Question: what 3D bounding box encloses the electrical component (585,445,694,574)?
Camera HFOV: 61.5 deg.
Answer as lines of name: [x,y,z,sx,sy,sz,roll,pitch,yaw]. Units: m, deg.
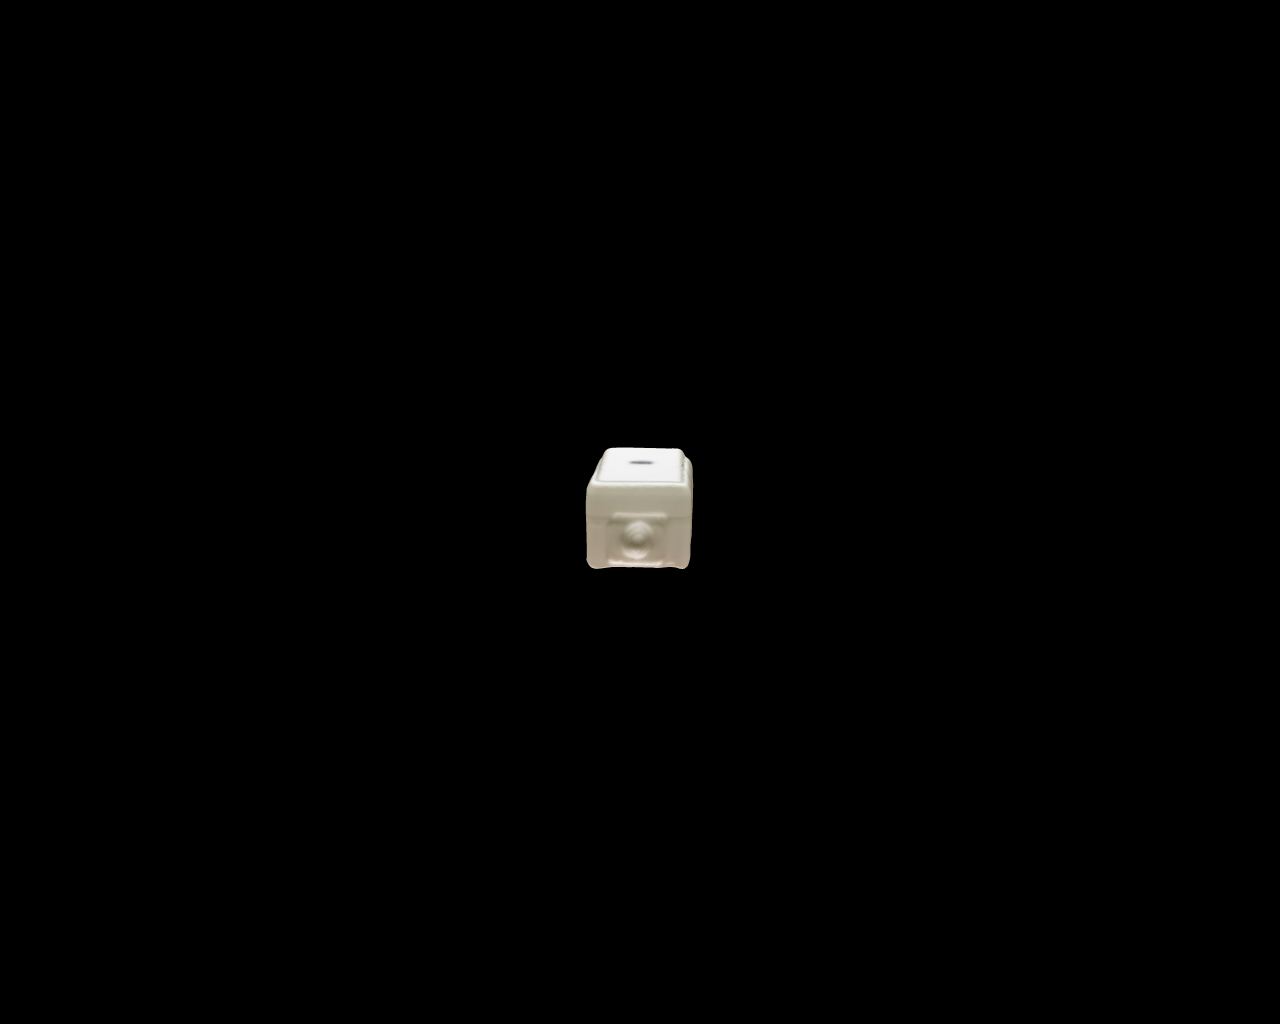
electrical component: [0.001,-0.003,0.650,0.062,0.061,0.096,1,16,4]
